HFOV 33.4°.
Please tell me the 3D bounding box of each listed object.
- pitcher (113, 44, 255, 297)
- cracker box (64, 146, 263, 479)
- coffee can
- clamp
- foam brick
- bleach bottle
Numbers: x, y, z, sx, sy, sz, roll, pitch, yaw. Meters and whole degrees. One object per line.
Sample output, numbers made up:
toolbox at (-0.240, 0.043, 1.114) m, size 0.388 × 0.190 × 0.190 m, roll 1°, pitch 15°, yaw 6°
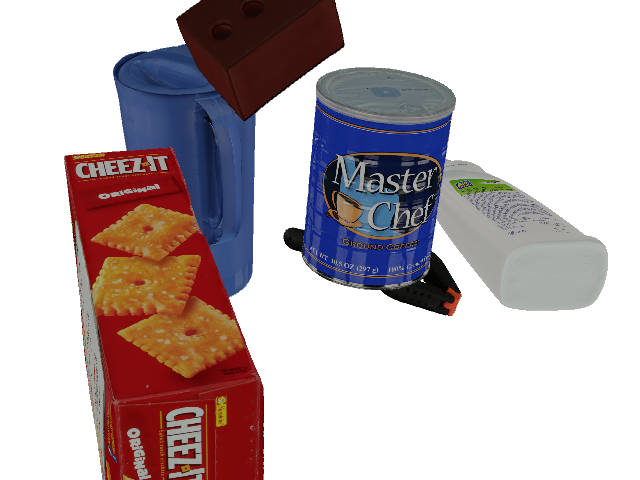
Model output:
pitcher at (-0.120, -0.058, 1.034) m, size 0.145 × 0.243 × 0.149 m, roll 8°, pitch 32°, yaw 15°
cracker box at (-0.086, 0.071, 0.564) m, size 0.072 × 0.164 × 0.214 m, roll -7°, pitch 34°, yaw -14°
coffee can at (0.042, -0.048, 0.808) m, size 0.103 × 0.140 × 0.103 m, roll 4°, pitch 27°, yaw -2°
clamp at (0.070, 0.021, 1.249) m, size 0.164 × 0.036 × 0.210 m, roll -22°, pitch 51°, yaw -39°
foam brick at (-0.034, -0.120, 0.615) m, size 0.078 × 0.053 × 0.051 m, roll -39°, pitch -26°, yaw -8°
bleach bottle at (0.167, -0.020, 1.006) m, size 0.102 × 0.068 × 0.251 m, roll -1°, pitch 25°, yaw -14°
